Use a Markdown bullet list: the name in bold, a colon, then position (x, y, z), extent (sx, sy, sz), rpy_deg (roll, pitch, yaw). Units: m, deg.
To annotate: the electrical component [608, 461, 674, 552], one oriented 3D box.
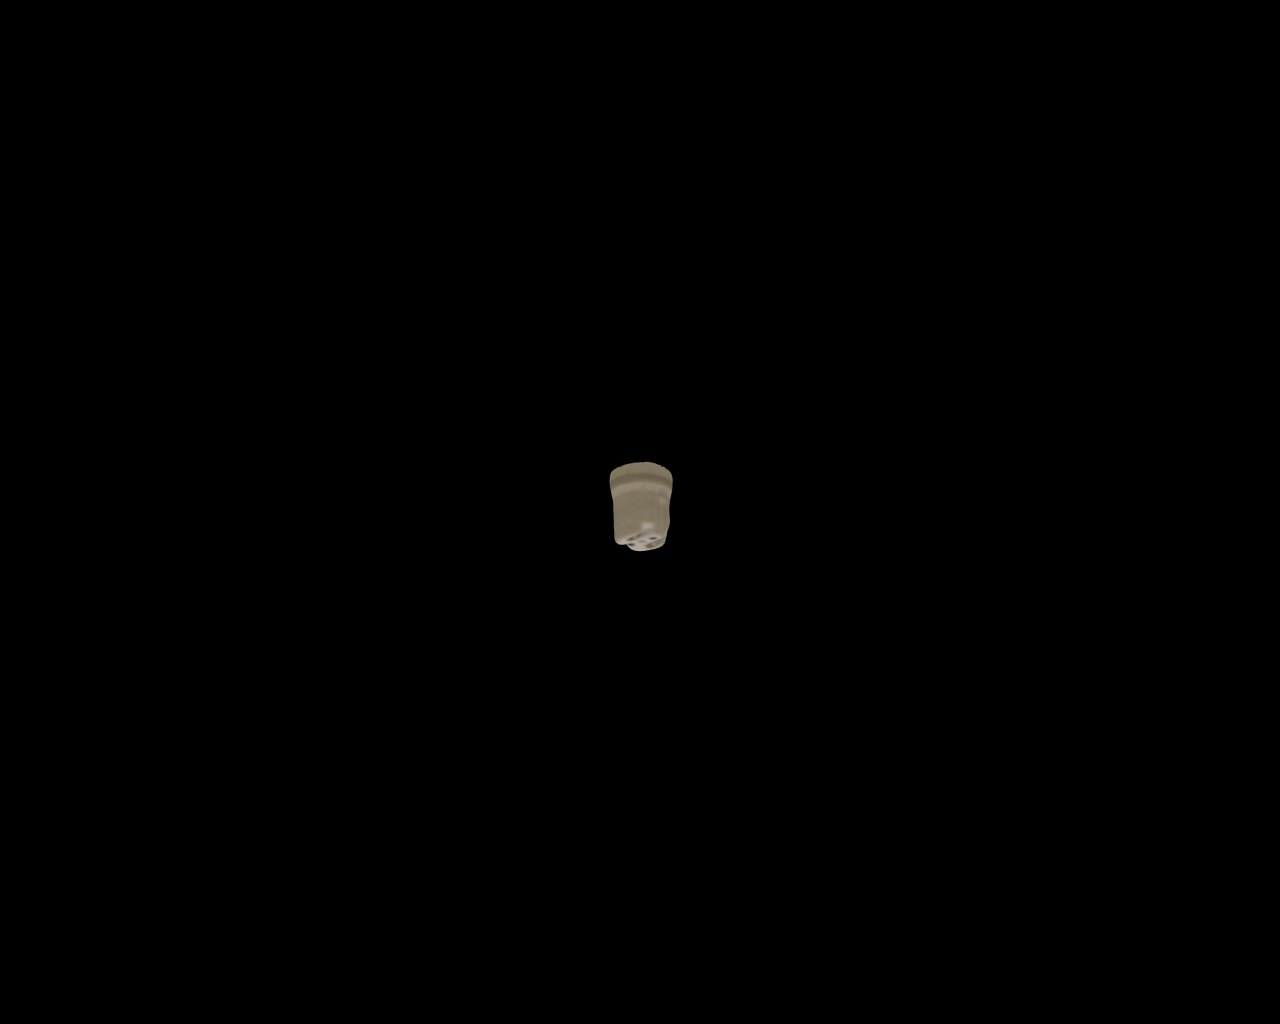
- **electrical component**: position (0.001, -0.003, 0.650), extent (0.040, 0.046, 0.040), rpy_deg (0, -20, 0)
